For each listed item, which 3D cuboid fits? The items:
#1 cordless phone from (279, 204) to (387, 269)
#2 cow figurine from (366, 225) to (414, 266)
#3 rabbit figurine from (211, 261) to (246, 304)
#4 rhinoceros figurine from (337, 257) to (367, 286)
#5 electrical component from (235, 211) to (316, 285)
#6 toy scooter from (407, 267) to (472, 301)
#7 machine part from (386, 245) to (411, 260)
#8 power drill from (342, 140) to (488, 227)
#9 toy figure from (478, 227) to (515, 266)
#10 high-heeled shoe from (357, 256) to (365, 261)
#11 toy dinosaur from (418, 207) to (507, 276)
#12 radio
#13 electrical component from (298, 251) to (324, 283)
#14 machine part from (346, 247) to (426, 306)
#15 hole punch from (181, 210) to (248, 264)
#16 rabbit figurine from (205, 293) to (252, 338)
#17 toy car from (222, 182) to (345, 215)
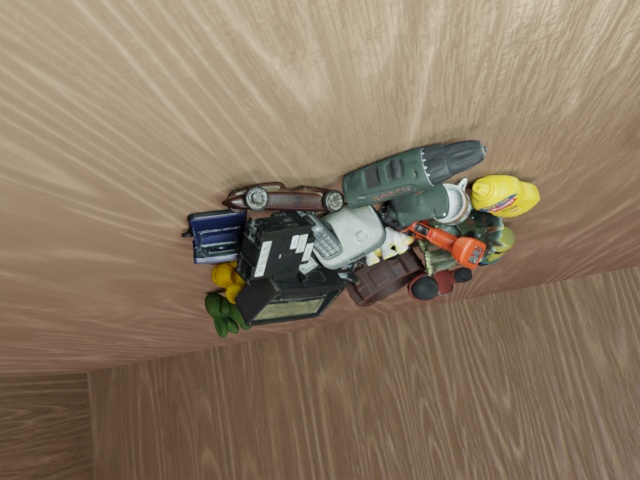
[{"bbox_3d":[0.024,-0.038,0.999,0.147,0.089,0.184,-28,134,21],"label":"cordless phone"},{"bbox_3d":[0.144,-0.010,1.168,0.068,0.098,0.167,-25,178,32],"label":"cow figurine"},{"bbox_3d":[-0.181,0.077,1.270,0.173,0.121,0.162,-4,-178,42],"label":"rabbit figurine"},{"bbox_3d":[0.041,0.082,1.330,0.112,0.073,0.190,-1,137,-30],"label":"rhinoceros figurine"},{"bbox_3d":[-0.072,0.012,0.931,0.134,0.058,0.114,-7,129,-41],"label":"electrical component"},{"bbox_3d":[0.308,0.111,1.451,0.184,0.075,0.135,-17,-175,-12],"label":"toy scooter"},{"bbox_3d":[0.171,0.010,1.277,0.039,0.084,0.139,-36,165,24],"label":"machine part"},{"bbox_3d":[0.165,-0.087,0.888,0.232,0.086,0.207,-13,169,17],"label":"power drill"},{"bbox_3d":[0.474,0.016,1.474,0.089,0.082,0.180,-29,158,-4],"label":"toy figure"},{"bbox_3d":[-0.002,-0.004,1.177,0.249,0.086,0.145,13,-157,-1],"label":"high-heeled shoe"},{"bbox_3d":[0.334,0.004,1.286,0.192,0.131,0.404,-12,172,10],"label":"toy dinosaur"},{"bbox_3d":[-0.059,0.116,1.176,0.229,0.073,0.131,0,140,-48],"label":"radio"},{"bbox_3d":[-0.045,0.021,1.083,0.075,0.119,0.048,-40,-163,18],"label":"electrical component"},{"bbox_3d":[0.176,0.095,1.457,0.201,0.087,0.201,-35,162,13],"label":"machine part"},{"bbox_3d":[-0.182,0.003,0.987,0.142,0.092,0.115,-11,169,-11],"label":"hole punch"},{"bbox_3d":[-0.269,0.208,1.618,0.170,0.159,0.121,-1,-179,30],"label":"rabbit figurine"},{"bbox_3d":[-0.057,-0.067,0.868,0.202,0.053,0.089,1,-177,-30],"label":"toy car"}]
